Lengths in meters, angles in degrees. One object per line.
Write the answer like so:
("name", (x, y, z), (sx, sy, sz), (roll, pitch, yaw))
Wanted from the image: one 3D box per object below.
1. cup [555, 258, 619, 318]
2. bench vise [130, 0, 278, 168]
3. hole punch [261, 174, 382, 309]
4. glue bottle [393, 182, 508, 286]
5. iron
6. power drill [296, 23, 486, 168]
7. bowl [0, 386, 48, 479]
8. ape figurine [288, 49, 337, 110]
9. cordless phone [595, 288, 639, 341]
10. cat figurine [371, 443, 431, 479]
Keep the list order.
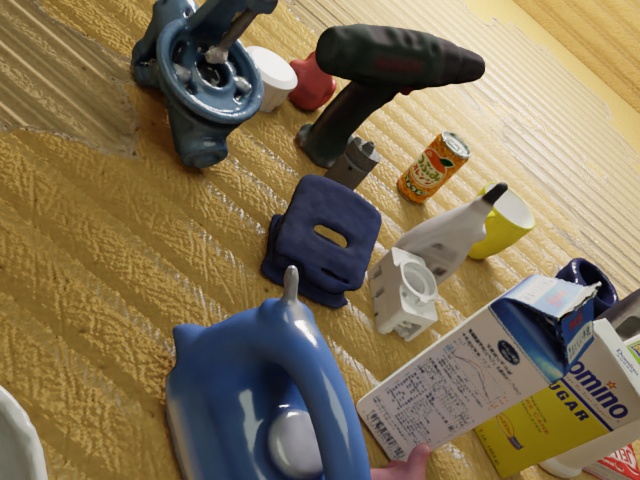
("cup", (0.351, 0.087, 0.812), (0.118, 0.094, 0.091), (-5, 58, -43))
("bench vise", (-0.123, -0.212, 0.584), (0.207, 0.219, 0.122), (51, 39, 11))
("hole punch", (0.005, 0.002, 0.597), (0.109, 0.091, 0.101), (27, 41, -19))
("glue bottle", (0.156, -0.009, 0.671), (0.078, 0.173, 0.037), (26, 41, -20))
("iron", (-0.013, 0.151, 0.400), (0.119, 0.141, 0.258), (-1, 55, -41))
("power drill", (0.074, -0.183, 0.736), (0.230, 0.208, 0.075), (5, 51, -38))
("bowl", (-0.229, 0.141, 0.277), (0.168, 0.074, 0.167), (23, 42, -23))
("ape figurine", (-0.006, -0.236, 0.811), (0.078, 0.092, 0.076), (32, 39, -12))
("cordless phone", (0.371, 0.133, 0.713), (0.148, 0.184, 0.094), (18, 44, -27))
("cat figurine", (0.095, 0.222, 0.446), (0.067, 0.117, 0.127), (-2, 55, -41))
